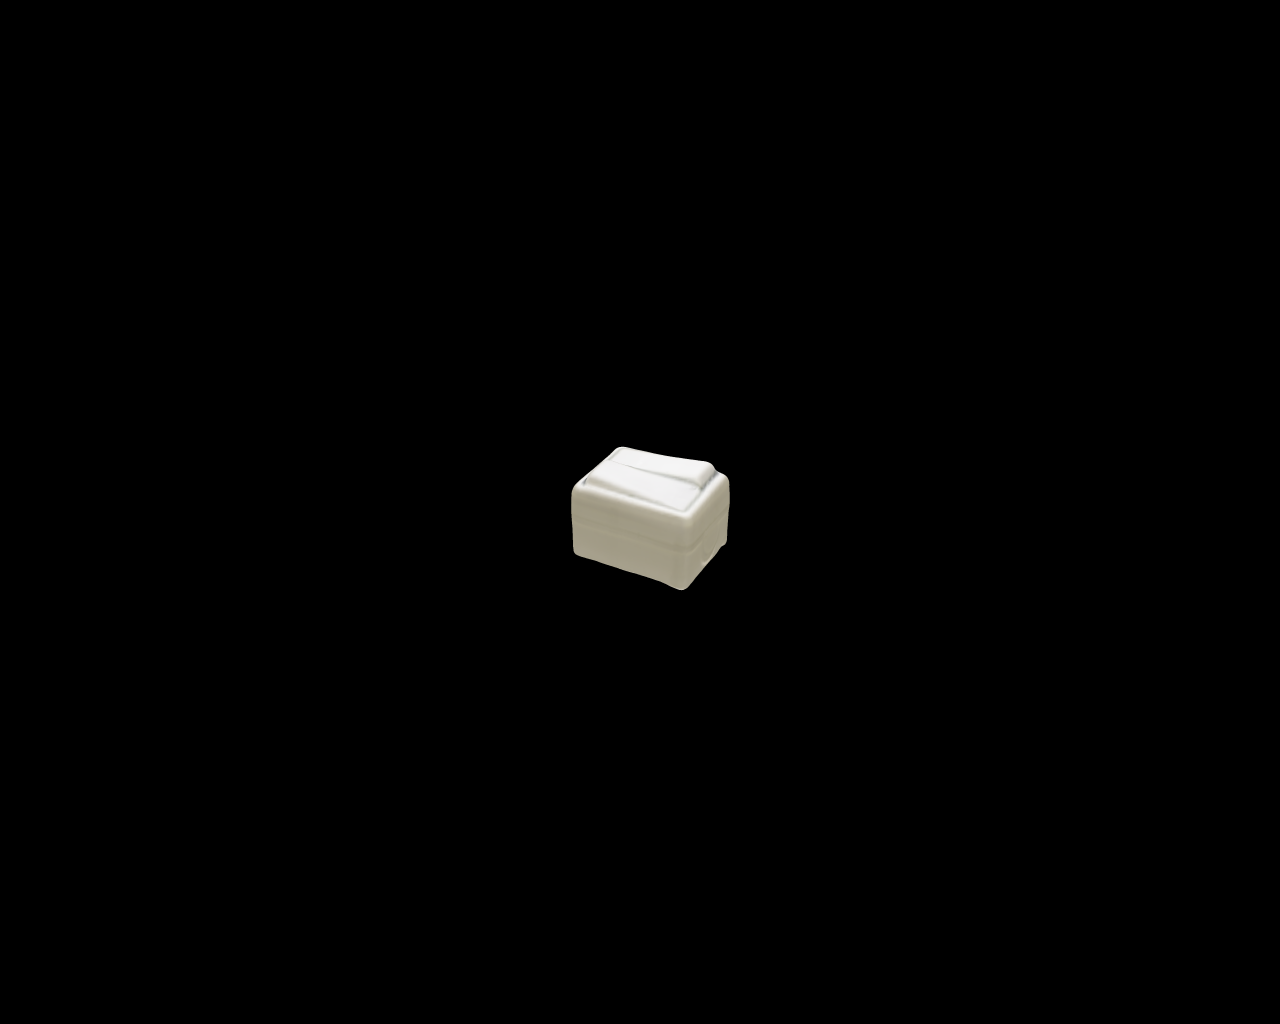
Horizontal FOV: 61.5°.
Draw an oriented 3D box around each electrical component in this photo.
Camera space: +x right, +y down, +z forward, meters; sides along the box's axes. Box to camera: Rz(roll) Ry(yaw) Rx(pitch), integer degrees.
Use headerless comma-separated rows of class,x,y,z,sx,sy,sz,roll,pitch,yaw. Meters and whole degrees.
electrical component,0.001,-0.003,0.650,0.096,0.061,0.062,17,36,24
